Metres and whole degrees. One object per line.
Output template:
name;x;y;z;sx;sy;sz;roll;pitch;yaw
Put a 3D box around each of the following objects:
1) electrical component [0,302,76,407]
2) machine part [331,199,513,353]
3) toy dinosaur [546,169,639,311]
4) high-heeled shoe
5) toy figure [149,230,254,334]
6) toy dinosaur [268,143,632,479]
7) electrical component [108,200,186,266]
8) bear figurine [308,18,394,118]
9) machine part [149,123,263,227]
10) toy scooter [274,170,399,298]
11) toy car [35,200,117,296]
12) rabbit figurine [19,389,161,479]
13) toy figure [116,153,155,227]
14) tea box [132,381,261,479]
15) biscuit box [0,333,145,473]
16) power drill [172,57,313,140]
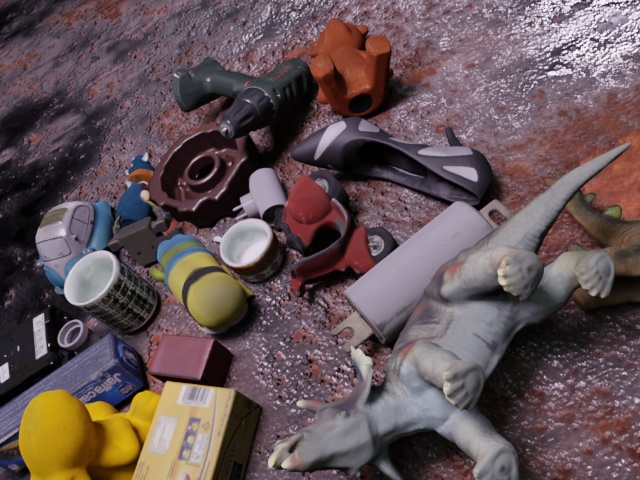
electrical component;-0.413;0.169;0.751;0.134;0.058;0.115;-30;49;3
machine part;0.113;0.035;0.598;0.243;0.079;0.079;-39;51;-4
toy dinosaur;0.382;0.061;0.445;0.198;0.105;0.472;-36;50;-2
high-heeled shoe;0.085;-0.085;0.681;0.249;0.086;0.145;-8;49;7
toy figure;-0.165;0.050;0.702;0.082;0.089;0.180;-46;54;-1
toy dinosaur;0.131;0.080;0.502;0.405;0.131;0.192;-49;18;-17
electrical component;-0.257;-0.008;0.791;0.102;0.078;0.045;-27;38;12
bear figurine;0.039;-0.285;0.819;0.120;0.131;0.196;-16;59;6
machine part;-0.175;-0.101;0.831;0.179;0.056;0.179;-12;54;17
toy scooter;-0.001;-0.002;0.677;0.135;0.075;0.184;-38;56;-4
toy car;-0.374;-0.004;0.822;0.109;0.102;0.162;-11;56;16
rabbit figurine;-0.254;0.226;0.570;0.122;0.173;0.162;-3;53;17
toy figure;-0.292;-0.075;0.864;0.064;0.057;0.154;-11;49;8
tea box;-0.137;0.245;0.571;0.098;0.068;0.169;1;60;25
biscuit box;-0.323;0.205;0.679;0.203;0.059;0.063;-34;38;-1
power drill;-0.136;-0.231;0.843;0.208;0.085;0.232;13;40;36
